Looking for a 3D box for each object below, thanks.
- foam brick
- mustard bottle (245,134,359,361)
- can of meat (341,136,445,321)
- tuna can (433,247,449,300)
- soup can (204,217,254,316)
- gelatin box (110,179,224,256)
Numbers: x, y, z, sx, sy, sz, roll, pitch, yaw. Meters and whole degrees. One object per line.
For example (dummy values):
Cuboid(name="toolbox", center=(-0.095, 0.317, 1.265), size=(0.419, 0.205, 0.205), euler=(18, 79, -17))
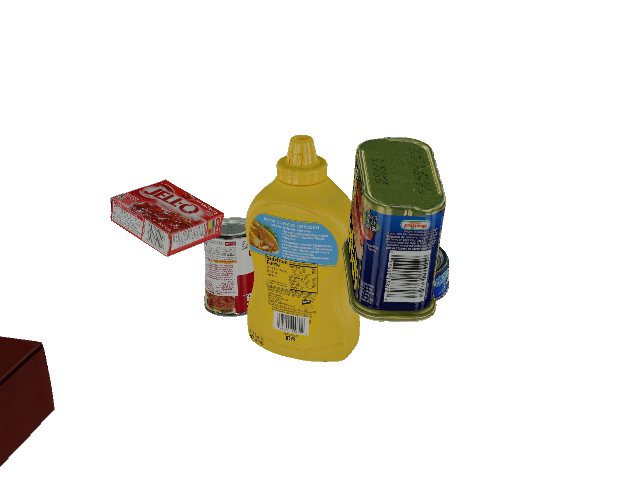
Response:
Cuboid(name="foam brick", center=(-0.212, 0.102, 0.667), size=(0.053, 0.051, 0.078), euler=(6, 29, 21))
Cuboid(name="mustard bottle", center=(-0.015, 0.005, 0.889), size=(0.096, 0.192, 0.058), euler=(11, 28, 22))
Cuboid(name="can of meat", center=(0.048, -0.010, 0.702), size=(0.057, 0.084, 0.102), euler=(2, 32, -5))
Cuboid(name="tuna can", center=(0.091, 0.032, 1.112), size=(0.086, 0.034, 0.086), euler=(-2, 30, 1))
Cuboid(name="soup can", center=(-0.106, 0.030, 1.268), size=(0.068, 0.102, 0.068), euler=(0, 21, 0))
Cuboid(name="gelatin box", center=(-0.153, -0.024, 1.057), size=(0.089, 0.030, 0.073), euler=(30, 35, 31))
